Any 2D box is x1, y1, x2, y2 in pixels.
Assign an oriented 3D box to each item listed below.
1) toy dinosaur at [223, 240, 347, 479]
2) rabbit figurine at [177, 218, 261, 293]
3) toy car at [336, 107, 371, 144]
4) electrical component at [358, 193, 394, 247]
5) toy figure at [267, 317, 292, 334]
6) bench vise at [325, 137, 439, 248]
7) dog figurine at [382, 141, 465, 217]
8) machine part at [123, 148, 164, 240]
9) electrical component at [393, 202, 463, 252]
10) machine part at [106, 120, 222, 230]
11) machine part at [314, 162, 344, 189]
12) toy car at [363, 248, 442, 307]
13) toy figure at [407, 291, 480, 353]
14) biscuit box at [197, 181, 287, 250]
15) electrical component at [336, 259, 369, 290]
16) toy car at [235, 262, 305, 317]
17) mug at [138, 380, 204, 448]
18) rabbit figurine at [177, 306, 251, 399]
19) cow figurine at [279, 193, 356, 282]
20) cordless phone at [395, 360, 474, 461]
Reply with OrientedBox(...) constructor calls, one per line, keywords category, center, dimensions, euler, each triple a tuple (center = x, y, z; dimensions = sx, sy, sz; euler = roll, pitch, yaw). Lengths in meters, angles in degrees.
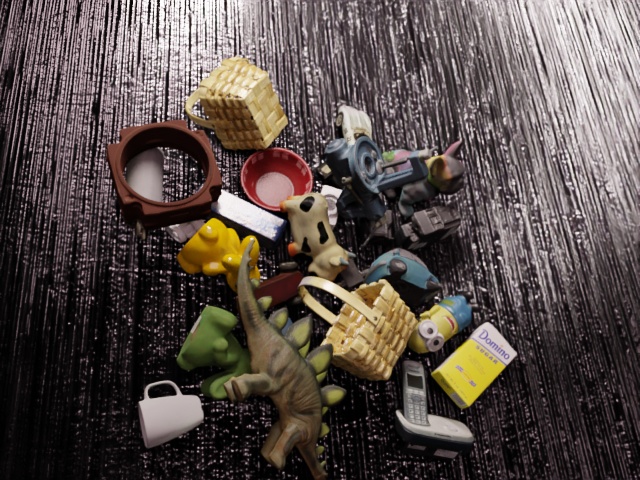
OrientedBox(category="toy dinosaur", center=(-0.073, 0.238, 0.976), dimensions=(0.198, 0.105, 0.470), euler=(-29, 102, -29))
OrientedBox(category="rabbit figurine", center=(-0.180, 0.038, 1.090), dimensions=(0.173, 0.162, 0.122), euler=(50, 54, -8))
OrientedBox(category="toy car", center=(0.092, -0.240, 1.280), dimensions=(0.073, 0.056, 0.202), euler=(5, 59, -29))
OrientedBox(category="electrical component", center=(0.125, -0.046, 1.226), dimensions=(0.075, 0.047, 0.119), euler=(-1, 67, -12))
OrientedBox(category="toy figure", center=(-0.060, 0.221, 1.073), dimensions=(0.064, 0.057, 0.154), euler=(-22, 78, -9))
OrientedBox(category="bench vise", center=(0.125, -0.123, 1.097), dimensions=(0.129, 0.241, 0.223), euler=(-49, 118, -49))
OrientedBox(category="dog figurine", center=(0.230, -0.161, 1.204), dimensions=(0.108, 0.219, 0.191), euler=(-32, 78, -25))
OrientedBox(category="machine part", center=(-0.373, -0.114, 1.140), dimensions=(0.079, 0.079, 0.243), euler=(0, 67, -11))
OrientedBox(category="electrical component", center=(0.236, -0.025, 1.203), dimensions=(0.134, 0.115, 0.058), euler=(-17, 70, -19))
OrientedBox(category="machine part", center=(-0.310, -0.133, 1.076), dimensions=(0.201, 0.087, 0.201), euler=(-14, 71, -22))
OrientedBox(category="machine part", center=(0.058, -0.141, 1.260), dimensions=(0.139, 0.039, 0.084), euler=(39, 57, 9))
OrientedBox(category="toy car", center=(0.179, 0.070, 1.162), dimensions=(0.162, 0.109, 0.103), euler=(19, 47, -13))
OrientedBox(category="toy figure", center=(0.259, 0.177, 1.144), dimensions=(0.180, 0.089, 0.082), euler=(-31, 72, -30))
OrientedBox(category="biscuit box", center=(-0.174, -0.050, 1.160), dimensions=(0.203, 0.062, 0.059), euler=(26, 64, 0))
OrientedBox(category="electrical component", center=(0.063, 0.073, 1.178), dimensions=(0.094, 0.021, 0.063), euler=(-23, 73, -19))
OrientedBox(category="toy car", center=(-0.100, 0.105, 1.069), dimensions=(0.202, 0.053, 0.089), euler=(-21, 102, -52))
OrientedBox(category="mug", center=(-0.274, 0.313, 0.985), dimensions=(0.107, 0.080, 0.109), euler=(-6, 63, -26))
OrientedBox(category="rabbit figurine", center=(-0.171, 0.224, 1.021), dimensions=(0.170, 0.121, 0.159), euler=(32, 68, -14))
OrientedBox(category="cow figurine", center=(-0.002, -0.003, 1.125), dimensions=(0.127, 0.085, 0.194), euler=(-8, 100, 22))
OrientedBox(category="cordless phone", center=(0.223, 0.334, 1.078), dimensions=(0.147, 0.088, 0.184), euler=(12, 47, -6))
